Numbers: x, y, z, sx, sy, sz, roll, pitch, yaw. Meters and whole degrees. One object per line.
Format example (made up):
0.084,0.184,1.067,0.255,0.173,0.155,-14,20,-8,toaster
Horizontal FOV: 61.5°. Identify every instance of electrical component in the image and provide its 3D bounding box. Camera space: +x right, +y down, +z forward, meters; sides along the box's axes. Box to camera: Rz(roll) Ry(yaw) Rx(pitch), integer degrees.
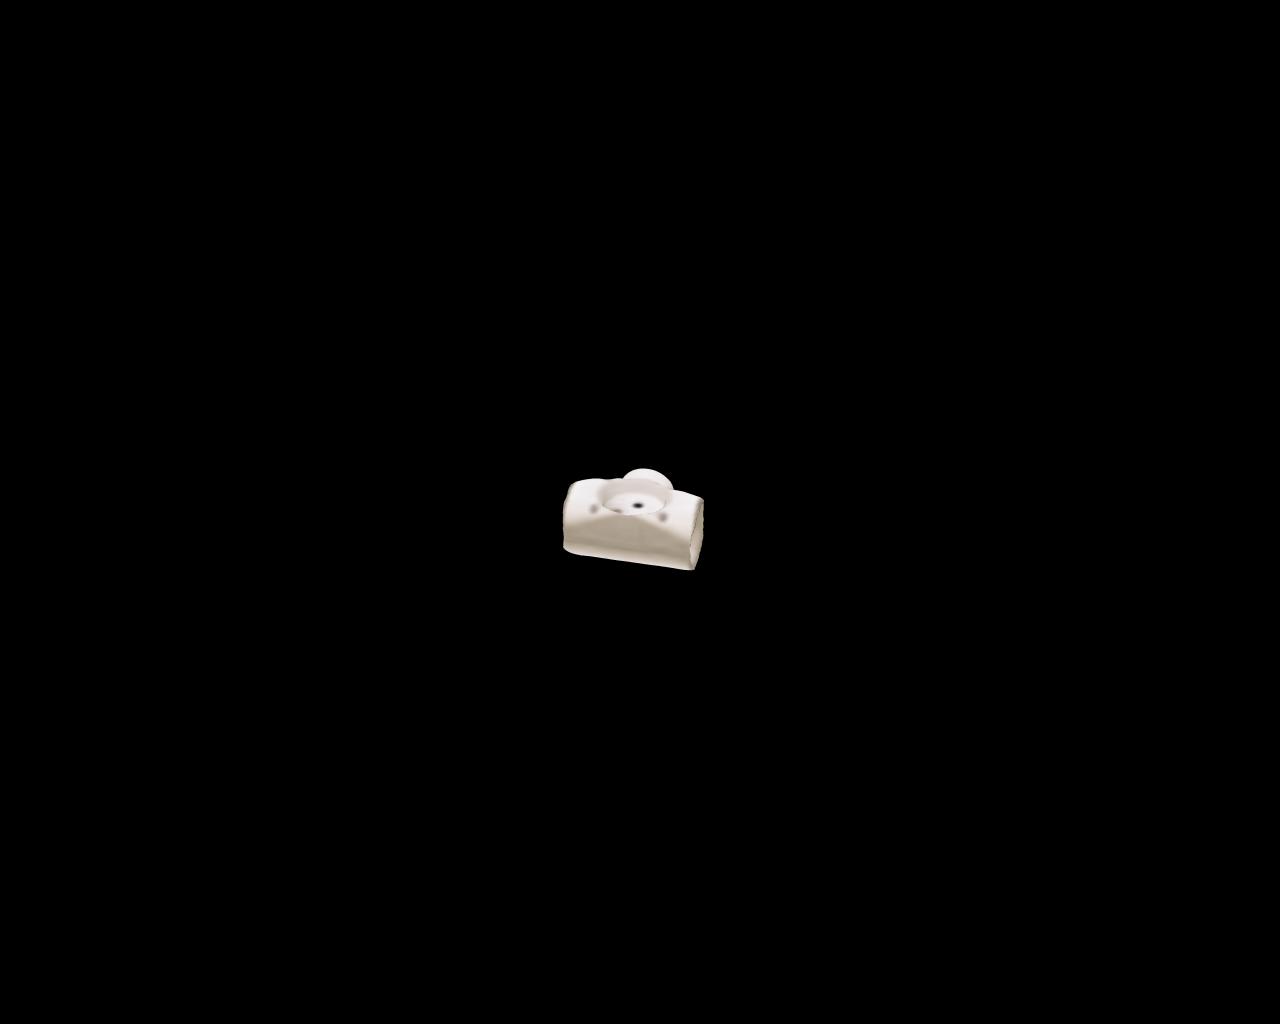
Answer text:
0.001,-0.003,0.650,0.077,0.044,0.079,8,36,11,electrical component
